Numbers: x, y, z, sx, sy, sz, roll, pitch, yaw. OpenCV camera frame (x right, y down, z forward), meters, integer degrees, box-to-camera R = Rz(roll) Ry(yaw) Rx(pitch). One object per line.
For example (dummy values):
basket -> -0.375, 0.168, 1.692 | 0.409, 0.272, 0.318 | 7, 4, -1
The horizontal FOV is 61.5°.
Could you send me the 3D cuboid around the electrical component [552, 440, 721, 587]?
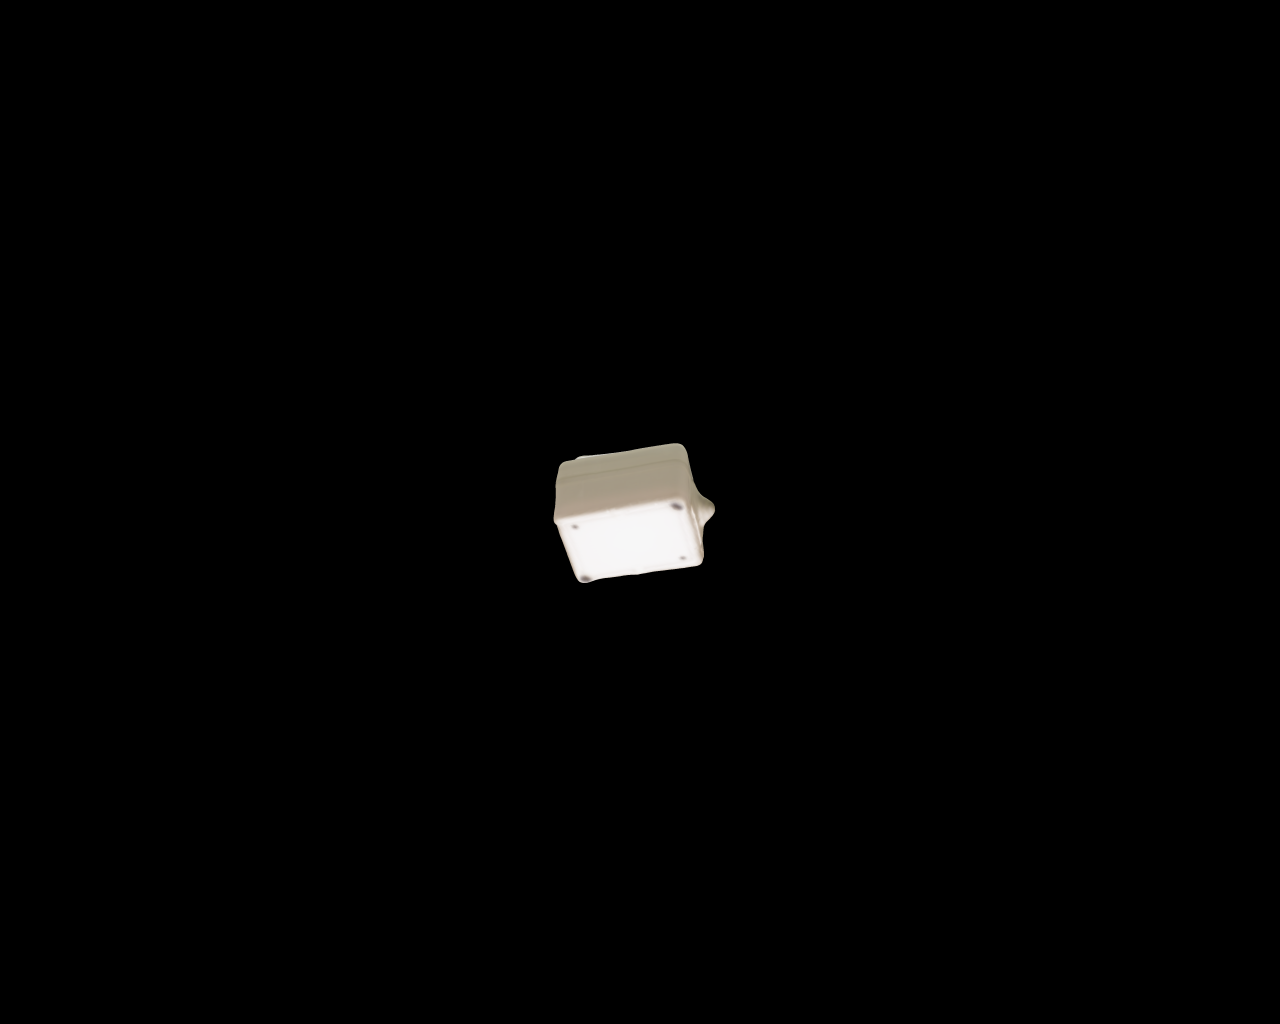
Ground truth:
electrical component -> 0.001, -0.003, 0.650 | 0.096, 0.061, 0.061 | -9, 44, 9
